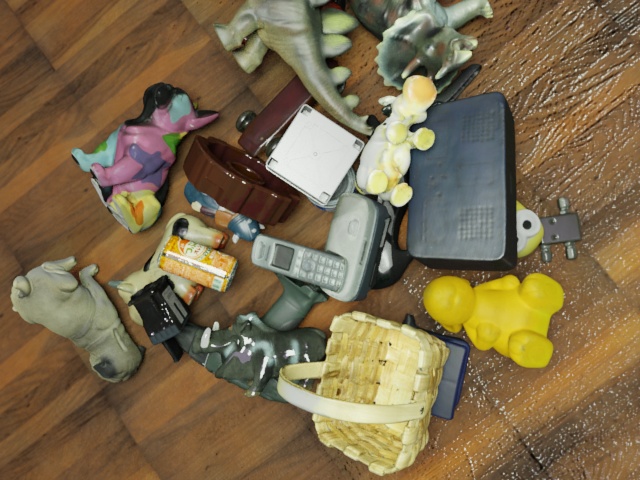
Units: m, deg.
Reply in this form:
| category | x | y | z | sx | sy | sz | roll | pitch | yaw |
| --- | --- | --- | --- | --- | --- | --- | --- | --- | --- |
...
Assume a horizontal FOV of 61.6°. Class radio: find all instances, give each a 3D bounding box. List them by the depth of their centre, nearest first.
| category | x | y | z | sx | sy | sz | roll | pitch | yaw |
| --- | --- | --- | --- | --- | --- | --- | --- | --- | --- |
| radio | 0.191 | -0.074 | 0.724 | 0.131 | 0.073 | 0.229 | -4 | 72 | 29 |

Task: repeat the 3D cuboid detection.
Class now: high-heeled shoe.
| category | x | y | z | sx | sy | sz | roll | pitch | yaw |
| --- | --- | --- | --- | --- | --- | --- | --- | --- | --- |
| high-heeled shoe | 0.077 | -0.053 | 0.816 | 0.145 | 0.086 | 0.248 | -25 | 82 | 13 |

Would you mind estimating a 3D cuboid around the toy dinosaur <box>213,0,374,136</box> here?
| category | x | y | z | sx | sy | sz | roll | pitch | yaw |
| --- | --- | --- | --- | --- | --- | --- | --- | --- | --- |
| toy dinosaur | -0.053 | -0.329 | 0.766 | 0.199 | 0.105 | 0.471 | -26 | 95 | 11 |

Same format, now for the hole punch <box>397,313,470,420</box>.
| category | x | y | z | sx | sy | sz | roll | pitch | yaw |
| --- | --- | --- | --- | --- | --- | --- | --- | --- | --- |
| hole punch | 0.155 | 0.190 | 0.782 | 0.116 | 0.092 | 0.142 | 11 | 91 | 12 |

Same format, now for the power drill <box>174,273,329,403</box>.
| category | x | y | z | sx | sy | sz | roll | pitch | yaw |
| --- | --- | --- | --- | --- | --- | --- | --- | --- | --- |
| power drill | -0.102 | 0.125 | 0.826 | 0.232 | 0.086 | 0.207 | 34 | 87 | 8 |

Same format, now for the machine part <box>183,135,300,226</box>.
| category | x | y | z | sx | sy | sz | roll | pitch | yaw |
| --- | --- | --- | --- | --- | --- | --- | --- | --- | --- |
| machine part | -0.117 | -0.087 | 0.794 | 0.179 | 0.179 | 0.056 | 35 | 105 | 9 |

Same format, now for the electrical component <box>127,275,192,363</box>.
| category | x | y | z | sx | sy | sz | roll | pitch | yaw |
| --- | --- | --- | --- | --- | --- | --- | --- | --- | --- |
| electrical component | -0.222 | 0.119 | 0.783 | 0.048 | 0.075 | 0.119 | -28 | 100 | 8 |

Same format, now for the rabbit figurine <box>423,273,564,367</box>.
| category | x | y | z | sx | sy | sz | roll | pitch | yaw |
| --- | --- | --- | --- | --- | --- | --- | --- | --- | --- |
| rabbit figurine | 0.219 | 0.089 | 0.745 | 0.173 | 0.162 | 0.121 | 14 | 89 | -13 |

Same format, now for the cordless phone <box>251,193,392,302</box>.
| category | x | y | z | sx | sy | sz | roll | pitch | yaw |
| --- | --- | --- | --- | --- | --- | --- | --- | --- | --- |
| cordless phone | -0.002 | -0.003 | 0.757 | 0.184 | 0.088 | 0.146 | 15 | 97 | 16 |

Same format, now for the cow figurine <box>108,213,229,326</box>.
| category | x | y | z | sx | sy | sz | roll | pitch | yaw |
| --- | --- | --- | --- | --- | --- | --- | --- | --- | --- |
| cow figurine | -0.243 | 0.049 | 0.849 | 0.127 | 0.085 | 0.195 | 29 | 93 | 3 |

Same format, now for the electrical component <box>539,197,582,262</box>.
| category | x | y | z | sx | sy | sz | roll | pitch | yaw |
| --- | --- | --- | --- | --- | --- | --- | --- | --- | --- |
| electrical component | 0.352 | -0.015 | 0.800 | 0.063 | 0.021 | 0.094 | -6 | 86 | 8 |

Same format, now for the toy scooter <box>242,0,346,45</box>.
| category | x | y | z | sx | sy | sz | roll | pitch | yaw |
| --- | --- | --- | --- | --- | --- | --- | --- | --- | --- |
| toy scooter | -0.057 | -0.355 | 0.852 | 0.184 | 0.075 | 0.135 | 26 | 85 | 14 |

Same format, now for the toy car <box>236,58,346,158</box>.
| category | x | y | z | sx | sy | sz | roll | pitch | yaw |
| --- | --- | --- | --- | --- | --- | --- | --- | --- | --- |
| toy car | -0.047 | -0.212 | 0.855 | 0.089 | 0.053 | 0.202 | 42 | 88 | 14 |

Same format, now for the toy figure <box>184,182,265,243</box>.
| category | x | y | z | sx | sy | sz | roll | pitch | yaw |
| --- | --- | --- | --- | --- | --- | --- | --- | --- | --- |
| toy figure | -0.151 | -0.048 | 0.836 | 0.155 | 0.057 | 0.064 | 33 | 74 | 29 |

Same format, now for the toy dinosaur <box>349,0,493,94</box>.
| category | x | y | z | sx | sy | sz | roll | pitch | yaw |
| --- | --- | --- | --- | --- | --- | --- | --- | --- | --- |
| toy dinosaur | 0.113 | -0.369 | 0.810 | 0.192 | 0.131 | 0.405 | -39 | 65 | 10 |

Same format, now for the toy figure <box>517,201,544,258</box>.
| category | x | y | z | sx | sy | sz | roll | pitch | yaw |
| --- | --- | --- | --- | --- | --- | --- | --- | --- | --- |
| toy figure | 0.246 | -0.050 | 0.789 | 0.180 | 0.089 | 0.082 | 43 | 123 | 18 |

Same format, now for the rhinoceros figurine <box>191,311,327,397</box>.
| category | x | y | z | sx | sy | sz | roll | pitch | yaw |
| --- | --- | --- | --- | --- | --- | --- | --- | --- | --- |
| rhinoceros figurine | -0.085 | 0.157 | 0.754 | 0.190 | 0.073 | 0.112 | 1 | 93 | 6 |

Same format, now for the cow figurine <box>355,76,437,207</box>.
| category | x | y | z | sx | sy | sz | roll | pitch | yaw |
| --- | --- | --- | --- | --- | --- | --- | --- | --- | --- |
| cow figurine | 0.100 | -0.135 | 0.722 | 0.068 | 0.098 | 0.167 | 19 | 96 | -22 |

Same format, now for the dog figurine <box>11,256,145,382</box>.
| category | x | y | z | sx | sy | sz | roll | pitch | yaw |
| --- | --- | --- | --- | --- | --- | --- | --- | --- | --- |
| dog figurine | -0.366 | 0.133 | 0.821 | 0.121 | 0.172 | 0.191 | -44 | 74 | 14 |

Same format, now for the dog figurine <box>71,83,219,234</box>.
| category | x | y | z | sx | sy | sz | roll | pitch | yaw |
| --- | --- | --- | --- | --- | --- | --- | --- | --- | --- |
| dog figurine | -0.257 | -0.137 | 0.855 | 0.219 | 0.191 | 0.109 | -38 | 42 | -20 |
